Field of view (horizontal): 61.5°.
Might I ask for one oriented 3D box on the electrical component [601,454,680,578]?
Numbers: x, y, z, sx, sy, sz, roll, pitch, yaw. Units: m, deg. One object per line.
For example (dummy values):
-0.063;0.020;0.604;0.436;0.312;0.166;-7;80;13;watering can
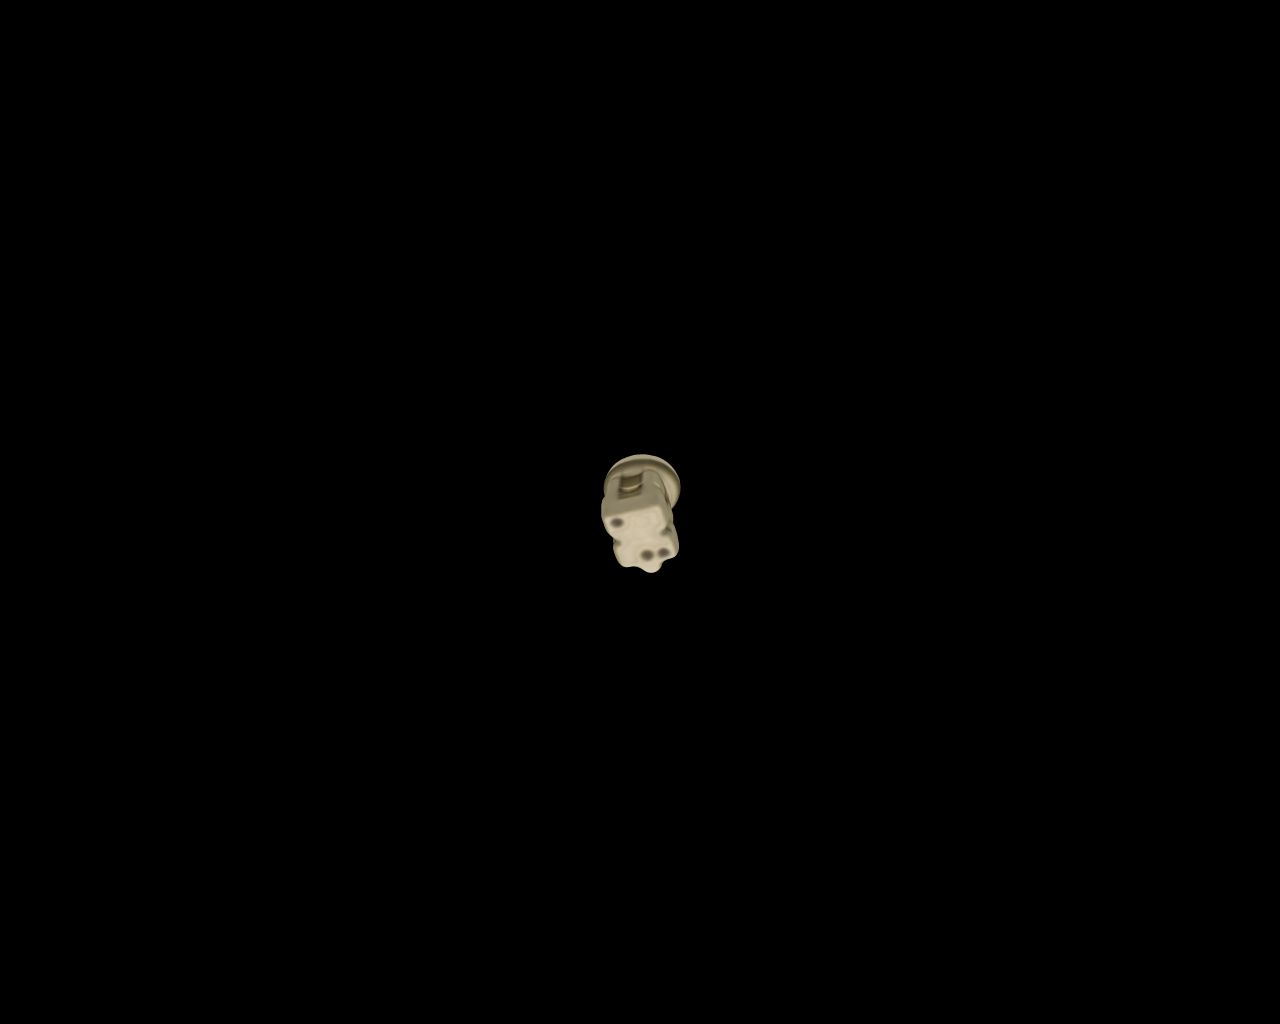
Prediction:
0.001;-0.003;0.650;0.048;0.066;0.055;-11;39;9;electrical component
